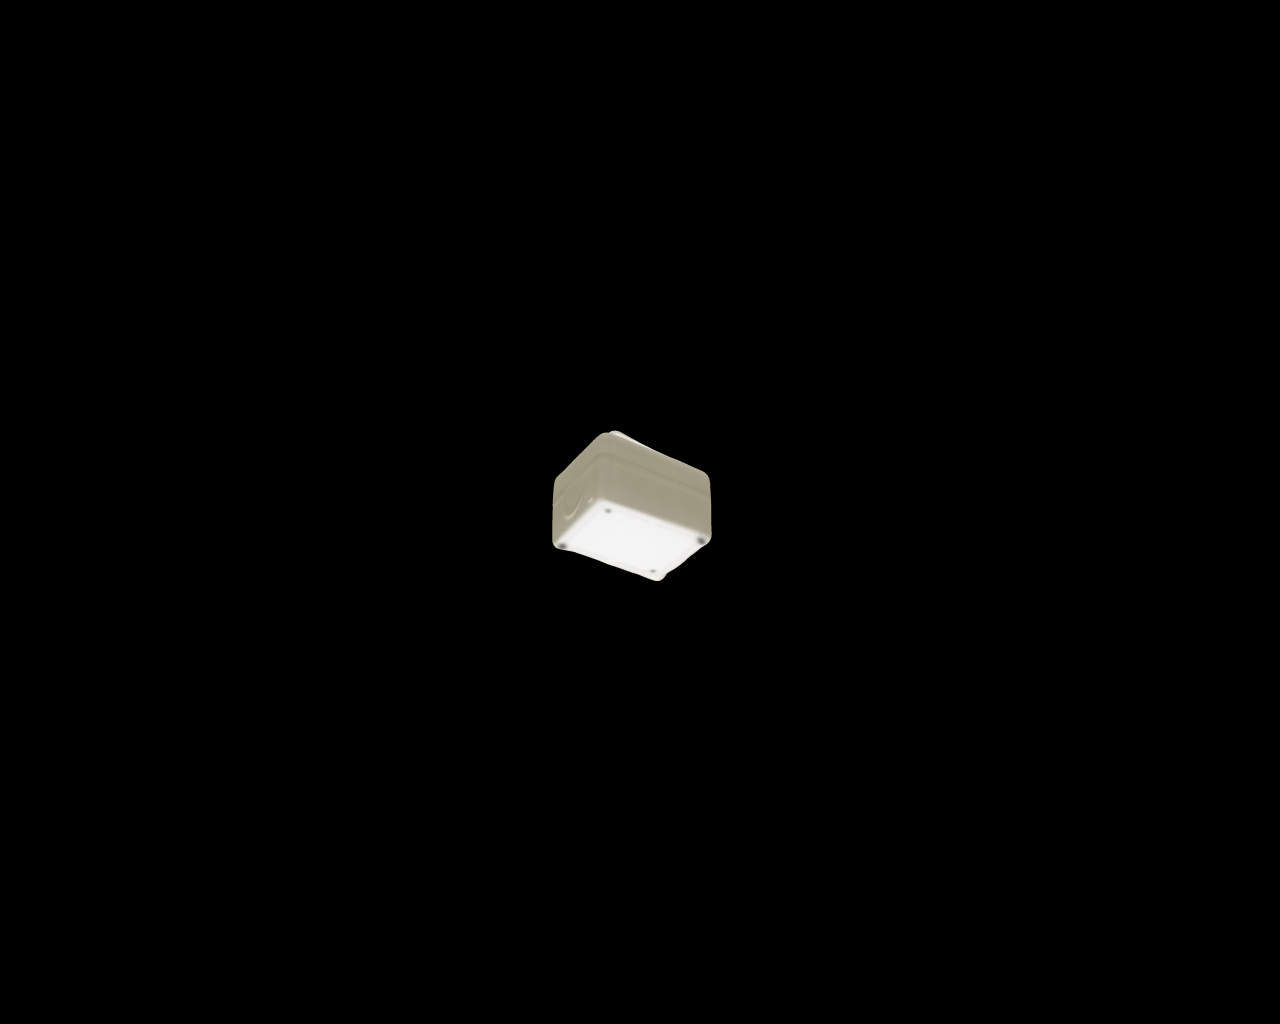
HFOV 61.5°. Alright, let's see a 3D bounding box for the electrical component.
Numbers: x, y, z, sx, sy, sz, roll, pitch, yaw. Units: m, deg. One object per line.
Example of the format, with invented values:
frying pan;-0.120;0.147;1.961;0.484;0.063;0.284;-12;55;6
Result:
electrical component;0.001;-0.003;0.650;0.096;0.061;0.061;21;-40;-26
